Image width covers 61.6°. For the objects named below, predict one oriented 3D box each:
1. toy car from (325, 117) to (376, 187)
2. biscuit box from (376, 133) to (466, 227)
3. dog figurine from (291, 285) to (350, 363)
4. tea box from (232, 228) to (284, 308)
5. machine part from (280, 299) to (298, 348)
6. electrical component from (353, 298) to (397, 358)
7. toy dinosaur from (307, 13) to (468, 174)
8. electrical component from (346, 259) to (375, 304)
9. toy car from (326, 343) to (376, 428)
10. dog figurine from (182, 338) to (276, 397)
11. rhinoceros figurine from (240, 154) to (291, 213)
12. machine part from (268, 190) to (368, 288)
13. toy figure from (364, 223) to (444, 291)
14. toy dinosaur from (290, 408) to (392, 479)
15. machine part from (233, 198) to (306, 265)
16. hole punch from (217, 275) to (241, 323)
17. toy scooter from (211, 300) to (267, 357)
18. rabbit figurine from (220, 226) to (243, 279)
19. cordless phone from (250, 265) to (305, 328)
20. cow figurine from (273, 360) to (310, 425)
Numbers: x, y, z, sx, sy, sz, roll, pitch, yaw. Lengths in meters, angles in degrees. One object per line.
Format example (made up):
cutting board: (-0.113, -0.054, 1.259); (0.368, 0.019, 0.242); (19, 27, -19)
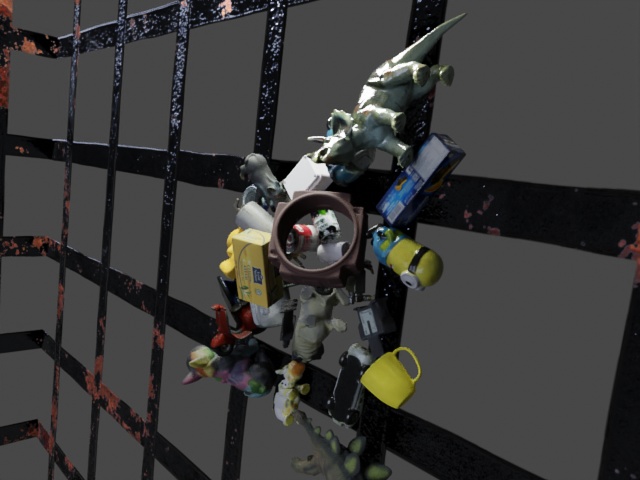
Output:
toy car: (0.072, -0.202, 1.185); (0.103, 0.109, 0.161); (-2, 76, 23)
biscuit box: (0.198, -0.114, 1.071); (0.059, 0.063, 0.202); (55, 127, 29)
dog figurine: (-0.019, 0.187, 1.283); (0.190, 0.121, 0.172); (123, 163, -51)
tea box: (-0.148, 0.067, 1.290); (0.098, 0.068, 0.169); (12, 117, 33)
machine part: (-0.077, 0.195, 1.301); (0.138, 0.039, 0.084); (97, -173, -47)
electrical component: (0.124, 0.190, 1.158); (0.075, 0.047, 0.119); (-34, 66, 41)
toy dinosaur: (0.130, -0.276, 1.060); (0.192, 0.131, 0.405); (22, 74, 40)
electrical component: (0.090, 0.094, 1.199); (0.078, 0.045, 0.102); (165, 105, -74)
toy car: (0.070, 0.330, 1.210); (0.074, 0.056, 0.201); (28, 111, 36)
dog figurine: (-0.250, 0.349, 1.425); (0.192, 0.219, 0.108); (47, 125, 36)
rhinoceros figurine: (-0.127, -0.137, 1.381); (0.190, 0.073, 0.112); (56, 146, 3)
machine part: (-0.002, -0.004, 1.167); (0.201, 0.087, 0.201); (4, 69, 14)
toy figure: (0.169, 0.028, 1.089); (0.180, 0.082, 0.089); (48, 118, 39)
toy dinosaur: (0.073, 0.564, 1.174); (0.198, 0.105, 0.472); (-51, 60, 29)
machine part: (-0.132, -0.019, 1.365); (0.243, 0.079, 0.079); (39, 119, 14)
hole punch: (-0.226, 0.151, 1.508); (0.142, 0.092, 0.115); (53, 155, 29)
toy scooter: (-0.219, 0.206, 1.405); (0.075, 0.184, 0.135); (5, 121, 50)
rabbit figurine: (-0.210, 0.017, 1.463); (0.173, 0.122, 0.162); (47, 121, 57)
cordless phone: (-0.092, 0.140, 1.360); (0.184, 0.088, 0.146); (-19, 76, 40)
cow figurine: (-0.079, 0.374, 1.358); (0.098, 0.068, 0.167); (14, 99, 51)
